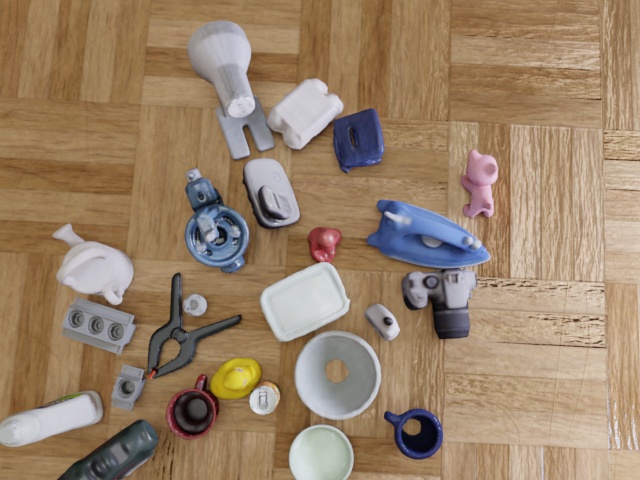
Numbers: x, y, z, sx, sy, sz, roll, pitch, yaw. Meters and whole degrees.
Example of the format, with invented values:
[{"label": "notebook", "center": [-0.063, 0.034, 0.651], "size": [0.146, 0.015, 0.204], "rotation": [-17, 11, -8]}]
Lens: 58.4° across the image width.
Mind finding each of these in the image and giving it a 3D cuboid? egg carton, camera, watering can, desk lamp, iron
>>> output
[{"label": "egg carton", "center": [-0.032, -0.266, 1.200], "size": [0.150, 0.107, 0.069], "rotation": [-43, -6, -6]}, {"label": "camera", "center": [0.242, 0.127, 1.131], "size": [0.143, 0.137, 0.101], "rotation": [-5, -8, -1]}, {"label": "watering can", "center": [-0.440, 0.049, 1.087], "size": [0.173, 0.101, 0.194], "rotation": [30, -7, 4]}, {"label": "desk lamp", "center": [-0.168, -0.292, 1.129], "size": [0.118, 0.203, 0.213], "rotation": [-21, -8, -3]}, {"label": "iron", "center": [0.229, -0.008, 1.130], "size": [0.258, 0.119, 0.141], "rotation": [16, -8, 2]}]

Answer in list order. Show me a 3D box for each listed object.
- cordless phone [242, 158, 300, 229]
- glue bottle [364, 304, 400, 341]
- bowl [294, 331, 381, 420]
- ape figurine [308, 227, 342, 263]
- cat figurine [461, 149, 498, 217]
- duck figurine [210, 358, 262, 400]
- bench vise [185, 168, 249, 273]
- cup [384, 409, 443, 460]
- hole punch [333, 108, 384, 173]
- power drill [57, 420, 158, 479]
[{"label": "cordless phone", "center": [-0.101, -0.101, 1.117], "size": [0.094, 0.147, 0.185], "rotation": [-23, -7, -4]}, {"label": "glue bottle", "center": [0.123, 0.156, 1.089], "size": [0.037, 0.078, 0.173], "rotation": [-37, -6, -5]}, {"label": "bowl", "center": [0.033, 0.262, 1.122], "size": [0.167, 0.167, 0.075], "rotation": [0, -8, -1]}, {"label": "ape figurine", "center": [0.011, 0.004, 1.150], "size": [0.078, 0.076, 0.092], "rotation": [-34, -7, -5]}, {"label": "cat figurine", "center": [0.329, -0.116, 1.159], "size": [0.067, 0.128, 0.118], "rotation": [-6, -8, -1]}, {"label": "duck figurine", "center": [-0.167, 0.272, 1.113], "size": [0.104, 0.077, 0.086], "rotation": [-26, -7, -4]}, {"label": "bench vise", "center": [-0.222, -0.038, 1.089], "size": [0.121, 0.207, 0.220], "rotation": [-41, -6, -6]}, {"label": "cup", "center": [0.170, 0.359, 1.100], "size": [0.117, 0.092, 0.095], "rotation": [29, -7, 4]}, {"label": "hole punch", "center": [0.078, -0.205, 1.182], "size": [0.101, 0.109, 0.091], "rotation": [-11, -8, -2]}, {"label": "power drill", "center": [-0.383, 0.407, 1.029], "size": [0.230, 0.075, 0.208], "rotation": [-39, -6, -6]}]
